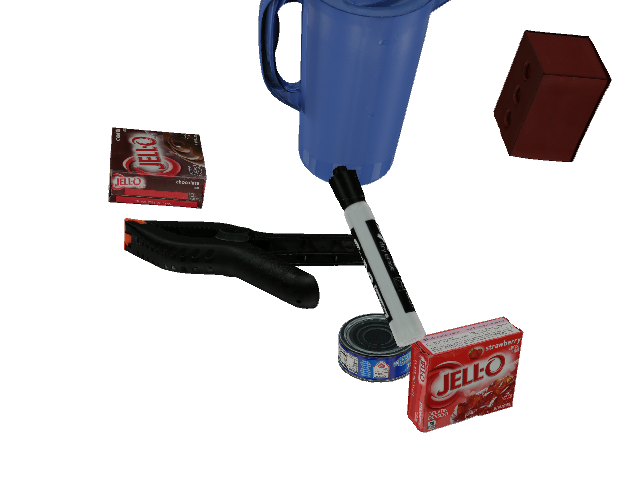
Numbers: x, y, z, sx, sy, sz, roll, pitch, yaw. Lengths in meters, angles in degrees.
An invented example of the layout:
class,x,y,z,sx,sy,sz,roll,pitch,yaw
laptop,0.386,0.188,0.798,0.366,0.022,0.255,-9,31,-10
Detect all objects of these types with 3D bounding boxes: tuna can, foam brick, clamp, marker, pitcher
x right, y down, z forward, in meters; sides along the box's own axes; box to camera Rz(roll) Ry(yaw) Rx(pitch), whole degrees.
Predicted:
class,x,y,z,sx,sy,sz,roll,pitch,yaw
tuna can,0.061,0.114,1.143,0.086,0.034,0.086,-1,29,0
foam brick,0.163,-0.102,0.762,0.051,0.053,0.078,2,-45,-13
clamp,-0.066,0.012,0.840,0.210,0.036,0.164,7,13,13
marker,0.034,0.007,0.662,0.020,0.121,0.020,-20,-17,-7
pitcher,0.027,-0.176,1.111,0.149,0.243,0.144,31,50,21

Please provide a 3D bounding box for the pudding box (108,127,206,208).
class,x,y,z,sx,sy,sz,roll,pitch,yaw
pudding box,-0.161,-0.072,1.042,0.090,0.039,0.113,4,24,-13

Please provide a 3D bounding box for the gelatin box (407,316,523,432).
class,x,y,z,sx,sy,sz,roll,pitch,yaw
gelatin box,0.113,0.106,0.842,0.089,0.073,0.030,-11,30,-24
